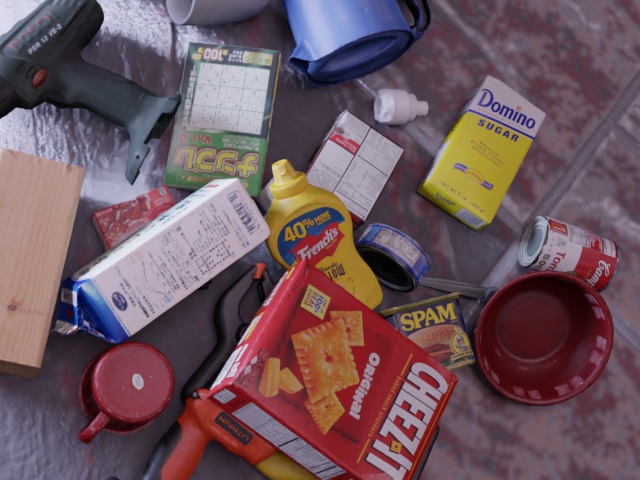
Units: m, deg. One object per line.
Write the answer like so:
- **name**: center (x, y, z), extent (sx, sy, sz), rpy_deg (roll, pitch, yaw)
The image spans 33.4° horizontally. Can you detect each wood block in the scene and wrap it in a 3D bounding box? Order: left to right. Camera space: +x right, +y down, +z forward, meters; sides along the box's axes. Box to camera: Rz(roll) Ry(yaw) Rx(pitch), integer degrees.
- **wood block**: center (-0.305, 0.024, 1.068), extent (0.090, 0.090, 0.206), rpy_deg (14, 72, -16)

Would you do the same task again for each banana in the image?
- **banana**: center (0.009, 0.230, 1.150), extent (0.197, 0.037, 0.069), rpy_deg (1, 77, -19)

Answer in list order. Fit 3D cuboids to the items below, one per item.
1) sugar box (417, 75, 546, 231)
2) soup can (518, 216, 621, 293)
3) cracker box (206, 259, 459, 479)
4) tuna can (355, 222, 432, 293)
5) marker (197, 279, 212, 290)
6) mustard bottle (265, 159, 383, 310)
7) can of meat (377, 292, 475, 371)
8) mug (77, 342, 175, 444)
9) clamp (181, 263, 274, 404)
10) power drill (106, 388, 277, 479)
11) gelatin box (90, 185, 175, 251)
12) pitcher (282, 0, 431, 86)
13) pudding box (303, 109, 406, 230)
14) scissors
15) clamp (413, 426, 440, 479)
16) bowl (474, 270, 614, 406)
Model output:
- **sugar box**: center (0.199, -0.108, 1.300), extent (0.093, 0.048, 0.176), rpy_deg (33, 69, -8)
- **soup can**: center (0.301, 0.017, 1.289), extent (0.102, 0.069, 0.068), rpy_deg (19, 70, -13)
- **cracker box**: center (0.018, 0.149, 1.083), extent (0.213, 0.072, 0.164), rpy_deg (38, 58, -10)
- **tuna can**: center (0.081, 0.021, 1.204), extent (0.086, 0.086, 0.033), rpy_deg (39, 68, -6)
- **marker**: center (-0.174, 0.054, 1.143), extent (0.121, 0.020, 0.020), rpy_deg (-11, 80, -21)
- **mustard bottle**: center (-0.007, 0.002, 1.154), extent (0.096, 0.058, 0.191), rpy_deg (-25, 109, -5)
- **can of meat**: center (0.119, 0.112, 1.209), extent (0.102, 0.058, 0.084), rpy_deg (-12, 83, -21)
- **mug**: center (-0.201, 0.156, 1.073), extent (0.093, 0.082, 0.117), rpy_deg (44, 67, -4)
- **clamp**: center (-0.089, 0.109, 1.149), extent (0.120, 0.039, 0.171), rpy_deg (4, 76, -22)
- **power drill**: center (-0.127, 0.259, 1.071), extent (0.184, 0.057, 0.187), rpy_deg (41, 76, -7)
- **gelatin box**: center (-0.191, -0.010, 1.148), extent (0.089, 0.030, 0.073), rpy_deg (-24, 85, -22)
- **pitcher**: center (0.017, -0.315, 1.252), extent (0.149, 0.145, 0.243), rpy_deg (0, 67, -62)
- **pudding box**: center (0.035, -0.082, 1.242), extent (0.090, 0.039, 0.113), rpy_deg (34, 70, -9)
- **scissors**: center (0.213, 0.084, 1.267), extent (0.201, 0.016, 0.096), rpy_deg (-3, 100, -3)
- **clamp**: center (0.087, 0.321, 1.152), extent (0.209, 0.036, 0.164), rpy_deg (-31, 88, -21)
- **bowl**: center (0.253, 0.107, 1.236), extent (0.162, 0.055, 0.162), rpy_deg (-1, 103, -3)
